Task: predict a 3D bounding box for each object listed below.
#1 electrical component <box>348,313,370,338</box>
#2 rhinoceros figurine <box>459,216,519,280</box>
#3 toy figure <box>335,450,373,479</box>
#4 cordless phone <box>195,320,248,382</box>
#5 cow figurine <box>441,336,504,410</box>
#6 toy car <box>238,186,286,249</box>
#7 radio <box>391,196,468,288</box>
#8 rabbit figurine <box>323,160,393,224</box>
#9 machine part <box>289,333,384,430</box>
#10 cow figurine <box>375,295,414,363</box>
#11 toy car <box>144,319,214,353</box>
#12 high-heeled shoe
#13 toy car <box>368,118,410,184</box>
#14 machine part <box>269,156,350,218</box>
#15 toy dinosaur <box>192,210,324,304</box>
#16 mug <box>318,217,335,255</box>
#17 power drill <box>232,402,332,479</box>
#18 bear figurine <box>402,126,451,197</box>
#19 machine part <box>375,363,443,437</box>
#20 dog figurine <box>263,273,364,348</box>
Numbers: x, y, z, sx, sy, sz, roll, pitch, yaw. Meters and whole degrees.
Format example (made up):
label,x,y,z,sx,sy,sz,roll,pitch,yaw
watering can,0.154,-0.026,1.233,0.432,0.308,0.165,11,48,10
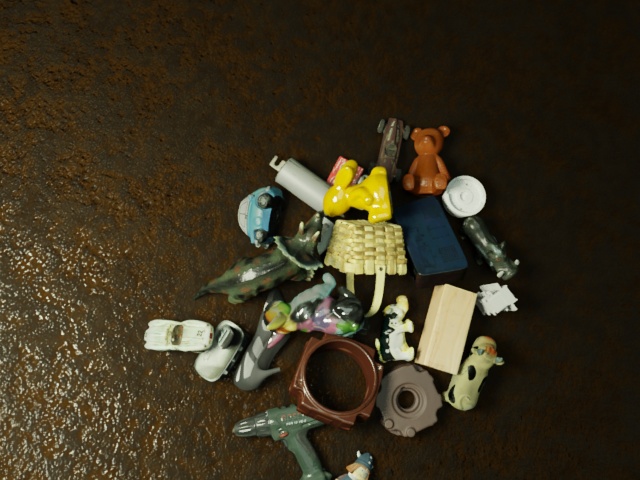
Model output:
label,x,y,z,sx,sy,sz,roll,pitch,yaw
electrical component,0.094,0.214,1.355,0.063,0.094,0.021,13,122,-1
rhinoceros figurine,0.443,0.018,1.397,0.073,0.112,0.190,-30,76,-11
toy figure,0.078,0.584,1.303,0.154,0.058,0.064,-47,125,-12
cordless phone,-0.234,0.267,1.269,0.089,0.184,0.146,33,79,-3
cow figurine,0.380,0.328,1.331,0.085,0.127,0.195,27,82,-3
toy car,-0.157,-0.063,1.381,0.103,0.109,0.161,11,91,21
radio,0.272,0.005,1.365,0.131,0.073,0.230,-14,56,-5
rabbit figurine,0.085,-0.109,1.311,0.173,0.122,0.162,-10,110,16
machine part,0.041,0.336,1.295,0.201,0.087,0.201,22,57,0
cow figurine,0.187,0.225,1.368,0.098,0.068,0.167,-3,80,2
toy car,-0.345,0.231,1.300,0.202,0.056,0.073,-3,70,24
high-heeled shoe,-0.153,0.250,1.353,0.145,0.086,0.249,-20,55,28
toy car,0.189,-0.243,1.445,0.089,0.053,0.202,15,72,1
machine part,-0.029,-0.137,1.406,0.243,0.079,0.079,35,80,2
toy dinosaur,-0.144,0.075,1.275,0.405,0.192,0.131,-27,78,2
mug,-0.003,-0.004,1.376,0.081,0.109,0.107,33,92,-5
power drill,-0.075,0.504,1.299,0.232,0.086,0.207,-18,75,-10
bear figurine,0.286,-0.216,1.418,0.120,0.132,0.195,4,86,17
machine part,0.217,0.398,1.344,0.179,0.056,0.179,1,79,-5
dog figurine,-0.026,0.189,1.271,0.219,0.108,0.192,-31,54,-30
